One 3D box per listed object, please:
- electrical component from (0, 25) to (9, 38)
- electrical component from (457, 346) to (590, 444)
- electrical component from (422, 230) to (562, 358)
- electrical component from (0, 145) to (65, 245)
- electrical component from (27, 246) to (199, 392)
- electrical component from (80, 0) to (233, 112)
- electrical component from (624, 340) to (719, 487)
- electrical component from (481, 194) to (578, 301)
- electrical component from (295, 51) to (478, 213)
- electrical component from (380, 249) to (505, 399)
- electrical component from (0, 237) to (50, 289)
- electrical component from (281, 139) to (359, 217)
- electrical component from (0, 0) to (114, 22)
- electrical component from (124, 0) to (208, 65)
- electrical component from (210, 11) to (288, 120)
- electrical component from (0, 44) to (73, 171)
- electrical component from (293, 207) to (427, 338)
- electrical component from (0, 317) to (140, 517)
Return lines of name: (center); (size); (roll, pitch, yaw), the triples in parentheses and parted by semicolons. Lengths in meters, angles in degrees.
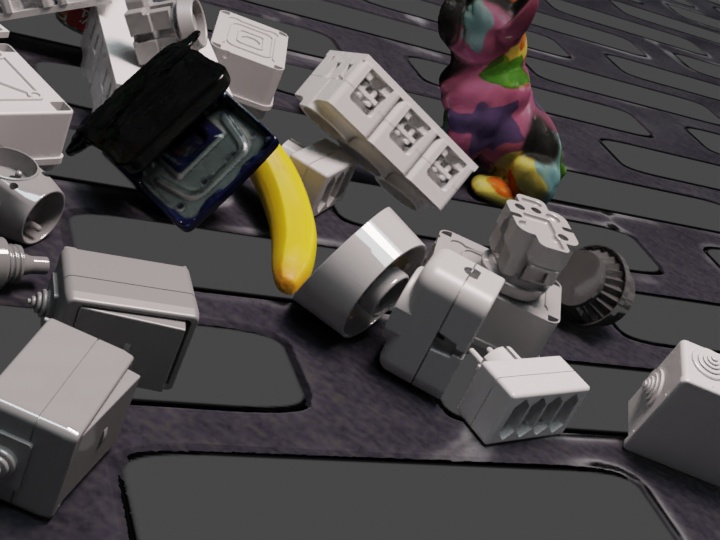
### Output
electrical component: (-0.359, -0.193, 0.864); (0.079, 0.063, 0.121); (37, 31, 21)
electrical component: (0.109, 0.082, 0.790); (0.083, 0.047, 0.075); (0, 36, -39)
electrical component: (0.099, 0.026, 0.863); (0.113, 0.057, 0.078); (25, 29, -1)
electrical component: (-0.255, -0.050, 0.727); (0.077, 0.044, 0.079); (32, 29, 12)
electrical component: (-0.153, 0.032, 0.653); (0.096, 0.061, 0.061); (10, 32, -26)
electrical component: (-0.186, -0.172, 0.967); (0.105, 0.060, 0.186); (9, 32, -27)
electrical component: (0.259, 0.108, 0.813); (0.100, 0.099, 0.048); (22, 42, -6)
electrical component: (0.128, -0.014, 0.829); (0.058, 0.057, 0.078); (15, 30, -18)
electrical component: (0.020, -0.123, 0.971); (0.150, 0.061, 0.089); (41, -6, -26)
electrical component: (0.055, 0.036, 0.773); (0.059, 0.095, 0.053); (29, 29, 7)
electrical component: (-0.229, -0.004, 0.683); (0.061, 0.035, 0.035); (3, 35, -37)
electrical component: (-0.053, -0.090, 0.949); (0.077, 0.047, 0.066); (32, 29, 13)
electrical component: (-0.299, -0.274, 0.977); (0.150, 0.061, 0.089); (-8, 32, 3)
electrical component: (-0.161, -0.202, 0.901); (0.055, 0.066, 0.048); (-8, 29, 9)
electrical component: (-0.119, -0.206, 1.079); (0.078, 0.057, 0.113); (19, 29, -12)
electrical component: (-0.292, -0.123, 0.807); (0.109, 0.056, 0.109); (-10, 45, -47)
electrical component: (0.000, 0.000, 0.793); (0.064, 0.099, 0.099); (42, 32, 16)
electrical component: (-0.163, 0.081, 0.563); (0.061, 0.061, 0.096); (24, 29, -2)
